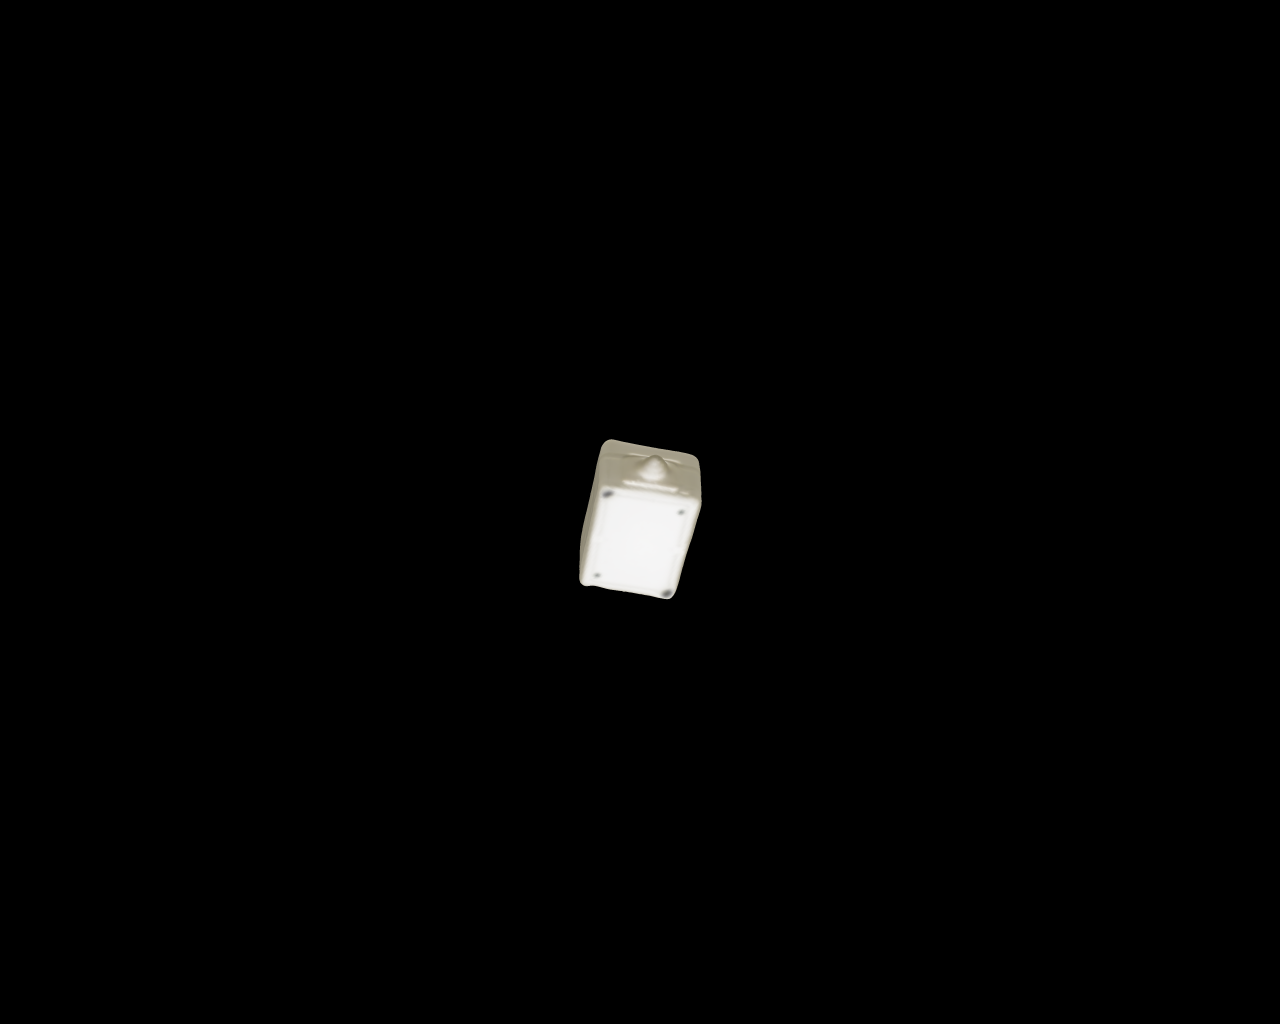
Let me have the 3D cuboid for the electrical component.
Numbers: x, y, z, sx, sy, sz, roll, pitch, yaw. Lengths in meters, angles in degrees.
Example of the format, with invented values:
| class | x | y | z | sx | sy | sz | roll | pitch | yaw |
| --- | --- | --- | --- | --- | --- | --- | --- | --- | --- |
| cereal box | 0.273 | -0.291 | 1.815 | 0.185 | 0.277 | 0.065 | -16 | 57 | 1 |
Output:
| class | x | y | z | sx | sy | sz | roll | pitch | yaw |
| --- | --- | --- | --- | --- | --- | --- | --- | --- | --- |
| electrical component | 0.001 | -0.003 | 0.650 | 0.062 | 0.096 | 0.061 | 9 | 36 | -7 |
